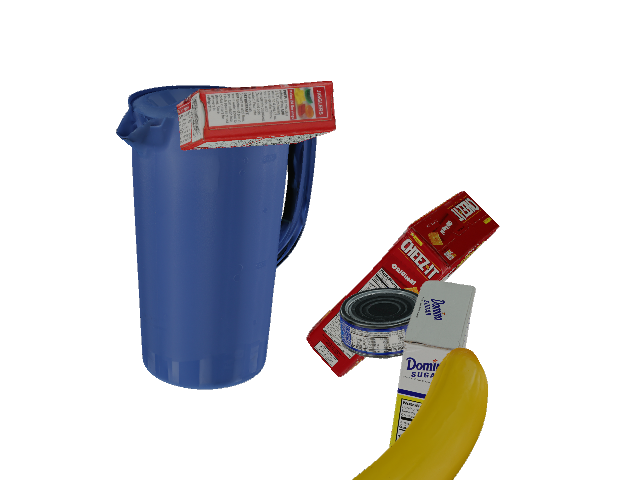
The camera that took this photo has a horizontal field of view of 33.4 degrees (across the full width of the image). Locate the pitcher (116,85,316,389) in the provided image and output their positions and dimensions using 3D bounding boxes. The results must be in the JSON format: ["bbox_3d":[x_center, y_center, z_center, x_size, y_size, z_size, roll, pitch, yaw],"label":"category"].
[{"bbox_3d":[-0.086,-0.006,0.899,0.149,0.243,0.145,4,19,2],"label":"pitcher"}]

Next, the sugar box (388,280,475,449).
[{"bbox_3d":[0.077,0.126,0.786,0.048,0.176,0.093,8,27,11],"label":"sugar box"}]

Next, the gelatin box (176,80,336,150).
[{"bbox_3d":[-0.038,-0.069,0.598,0.073,0.030,0.089,-6,3,-15],"label":"gelatin box"}]

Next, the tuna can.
[{"bbox_3d":[0.061,0.077,1.020,0.086,0.034,0.086,-4,23,2],"label":"tuna can"}]

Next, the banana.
[{"bbox_3d":[0.044,0.118,0.585,0.070,0.037,0.197,18,40,41],"label":"banana"}]

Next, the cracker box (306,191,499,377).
[{"bbox_3d":[0.096,0.049,1.270,0.214,0.072,0.164,-49,-9,32],"label":"cracker box"}]
